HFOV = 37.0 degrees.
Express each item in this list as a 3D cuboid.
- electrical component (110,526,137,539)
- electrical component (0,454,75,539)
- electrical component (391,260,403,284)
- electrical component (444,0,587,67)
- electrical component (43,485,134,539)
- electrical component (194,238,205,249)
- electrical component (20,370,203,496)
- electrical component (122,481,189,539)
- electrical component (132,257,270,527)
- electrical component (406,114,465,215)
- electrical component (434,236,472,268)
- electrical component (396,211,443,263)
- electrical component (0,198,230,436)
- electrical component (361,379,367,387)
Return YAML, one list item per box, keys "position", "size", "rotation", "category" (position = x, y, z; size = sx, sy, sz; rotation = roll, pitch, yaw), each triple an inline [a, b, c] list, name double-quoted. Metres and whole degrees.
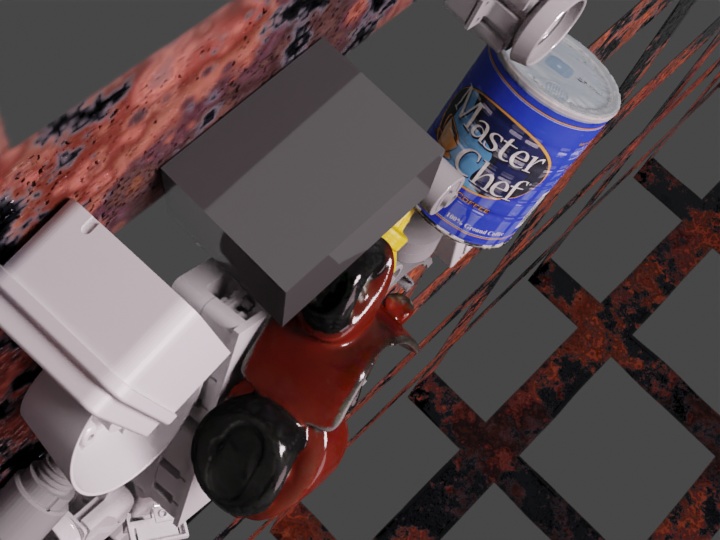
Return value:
- position: [-0.192, 0.198, 0.918]
  size: [0.078, 0.040, 0.040]
  rotation: [-44, 170, -10]
  category: "electrical component"
- position: [-0.197, 0.137, 0.665]
  size: [0.078, 0.040, 0.040]
  rotation: [-47, 170, 9]
  category: "electrical component"
- position: [0.000, 0.000, 0.897]
  size: [0.055, 0.047, 0.055]
  rotation: [-44, 170, -10]
  category: "electrical component"
- position: [0.096, -0.158, 0.638]
  size: [0.078, 0.057, 0.058]
  rotation: [-38, 167, -38]
  category: "electrical component"
- position: [-0.196, 0.164, 0.731]
  size: [0.057, 0.058, 0.078]
  rotation: [-41, 169, -43]
  category: "electrical component"
- position: [-0.041, -0.040, 0.602]
  size: [0.099, 0.064, 0.099]
  rotation: [-50, 161, -24]
  category: "electrical component"
- position: [-0.132, 0.068, 0.586]
  size: [0.099, 0.064, 0.099]
  rotation: [-44, 170, -10]
  category: "electrical component"
- position: [-0.150, 0.153, 0.773]
  size: [0.042, 0.081, 0.063]
  rotation: [-6, 148, -27]
  category: "electrical component"
- position: [-0.086, 0.064, 0.693]
  size: [0.105, 0.060, 0.186]
  rotation: [-35, 155, -46]
  category: "electrical component"
- position: [0.039, -0.069, 0.733]
  size: [0.044, 0.065, 0.044]
  rotation: [-44, 169, -11]
  category: "electrical component"
- position: [0.109, -0.067, 1.044]
  size: [0.109, 0.056, 0.108]
  rotation: [-44, 170, -9]
  category: "electrical component"
- position: [0.077, -0.070, 0.915]
  size: [0.138, 0.052, 0.073]
  rotation: [-42, 169, -24]
  category: "electrical component"
- position: [-0.110, 0.026, 0.477]
  size: [0.057, 0.078, 0.113]
  rotation: [-47, 170, -10]
  category: "electrical component"
- position: [-0.041, 0.075, 0.905]
  size: [0.055, 0.089, 0.050]
  rotation: [-46, 170, 0]
  category: "electrical component"
